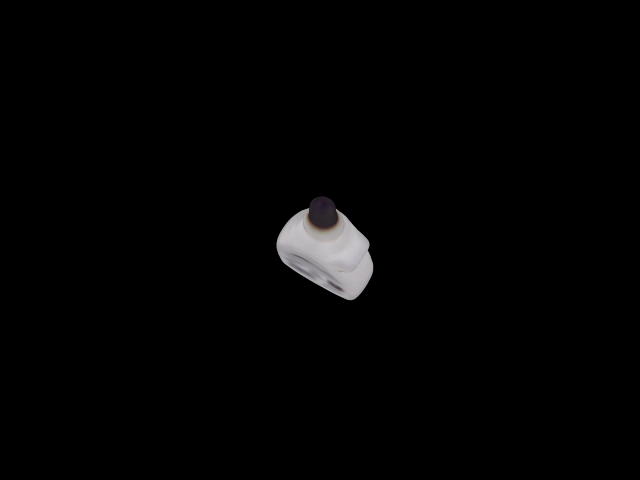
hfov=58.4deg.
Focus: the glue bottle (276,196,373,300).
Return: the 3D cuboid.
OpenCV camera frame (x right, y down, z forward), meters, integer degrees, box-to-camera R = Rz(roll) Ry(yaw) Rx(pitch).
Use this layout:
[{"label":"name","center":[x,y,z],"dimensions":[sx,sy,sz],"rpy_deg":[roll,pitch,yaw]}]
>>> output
[{"label":"glue bottle","center":[0.004,0.001,0.400],"dimensions":[0.078,0.173,0.037],"rpy_deg":[31,79,7]}]
